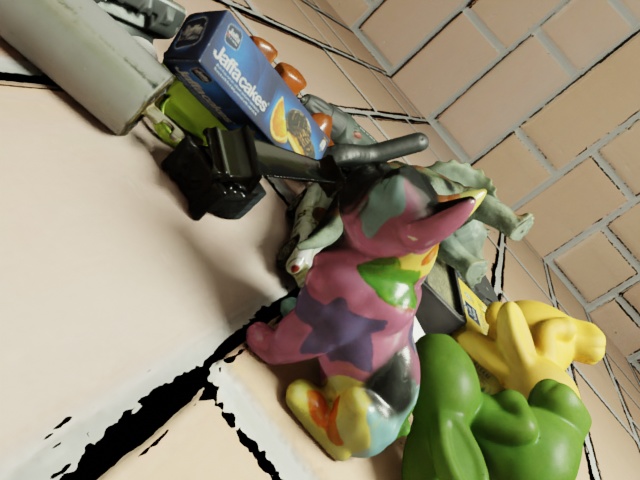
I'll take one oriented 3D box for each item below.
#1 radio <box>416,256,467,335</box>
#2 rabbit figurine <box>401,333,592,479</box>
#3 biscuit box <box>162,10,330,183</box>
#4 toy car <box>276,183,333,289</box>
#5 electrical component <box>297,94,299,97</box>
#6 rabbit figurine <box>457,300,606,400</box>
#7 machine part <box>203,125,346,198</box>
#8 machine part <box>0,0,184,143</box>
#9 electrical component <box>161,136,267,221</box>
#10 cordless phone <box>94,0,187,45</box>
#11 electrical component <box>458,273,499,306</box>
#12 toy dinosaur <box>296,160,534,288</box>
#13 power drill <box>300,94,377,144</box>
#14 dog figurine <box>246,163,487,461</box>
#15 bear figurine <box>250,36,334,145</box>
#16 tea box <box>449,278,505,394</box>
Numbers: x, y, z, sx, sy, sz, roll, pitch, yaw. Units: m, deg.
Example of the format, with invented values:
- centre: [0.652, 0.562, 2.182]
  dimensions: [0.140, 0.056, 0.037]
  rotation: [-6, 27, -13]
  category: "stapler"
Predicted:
- centre: [0.134, 0.037, 0.783]
  dimensions: [0.131, 0.073, 0.230]
  rotation: [43, 23, -14]
  category: "radio"
- centre: [0.134, 0.171, 0.494]
  dimensions: [0.170, 0.121, 0.159]
  rotation: [45, 54, -2]
  category: "rabbit figurine"
- centre: [-0.067, -0.138, 0.550]
  dimensions: [0.059, 0.063, 0.202]
  rotation: [13, -19, 37]
  category: "biscuit box"
- centre: [-0.001, -0.002, 0.615]
  dimensions: [0.073, 0.056, 0.202]
  rotation: [42, 23, -19]
  category: "toy car"
- centre: [-0.048, -0.209, 0.874]
  dimensions: [0.078, 0.045, 0.102]
  rotation: [39, 25, -22]
  category: "electrical component"
- centre: [0.247, 0.138, 0.610]
  dimensions: [0.162, 0.122, 0.173]
  rotation: [41, 29, -9]
  category: "rabbit figurine"
- centre: [-0.043, -0.073, 0.519]
  dimensions: [0.139, 0.039, 0.084]
  rotation: [9, 37, -28]
  category: "machine part"
- centre: [-0.215, -0.173, 0.463]
  dimensions: [0.243, 0.079, 0.079]
  rotation: [41, 24, -18]
  category: "machine part"
- centre: [-0.094, -0.059, 0.546]
  dimensions: [0.075, 0.048, 0.119]
  rotation: [57, 25, 16]
  category: "electrical component"
- centre: [-0.181, -0.279, 0.553]
  dimensions: [0.089, 0.184, 0.146]
  rotation: [59, 23, 13]
  category: "cordless phone"
- centre: [0.268, 0.083, 0.984]
  dimensions: [0.134, 0.058, 0.115]
  rotation: [32, 26, -38]
  category: "electrical component"
- centre: [0.106, -0.039, 0.649]
  dimensions: [0.404, 0.131, 0.192]
  rotation: [9, 26, -39]
  category: "toy dinosaur"
- centre: [0.067, -0.146, 0.961]
  dimensions: [0.232, 0.086, 0.207]
  rotation: [25, 25, -51]
  category: "power drill"
- centre: [0.055, 0.049, 0.428]
  dimensions: [0.191, 0.219, 0.108]
  rotation: [52, 26, 9]
  category: "dog figurine"
- centre: [-0.032, -0.156, 0.714]
  dimensions: [0.195, 0.132, 0.120]
  rotation: [17, 28, -43]
  category: "bear figurine"
- centre: [0.207, 0.137, 0.768]
  dimensions: [0.098, 0.068, 0.170]
  rotation: [44, 24, -16]
  category: "tea box"
